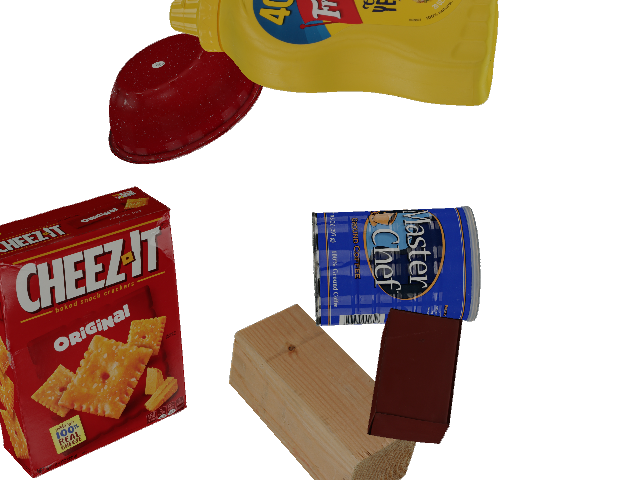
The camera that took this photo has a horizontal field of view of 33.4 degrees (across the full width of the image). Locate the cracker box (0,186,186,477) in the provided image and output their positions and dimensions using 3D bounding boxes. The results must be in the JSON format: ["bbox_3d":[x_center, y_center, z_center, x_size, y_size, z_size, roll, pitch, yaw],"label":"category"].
[{"bbox_3d":[-0.207,0.079,0.941,0.163,0.214,0.072,-20,32,-34],"label":"cracker box"}]

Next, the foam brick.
[{"bbox_3d":[0.065,0.094,0.731,0.051,0.078,0.053,10,-25,2],"label":"foam brick"}]

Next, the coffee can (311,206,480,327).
[{"bbox_3d":[0.064,0.023,0.947,0.140,0.103,0.103,-2,0,-1],"label":"coffee can"}]

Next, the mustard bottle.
[{"bbox_3d":[0.006,-0.126,0.622,0.192,0.096,0.058,5,-38,10],"label":"mustard bottle"}]

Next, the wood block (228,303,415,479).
[{"bbox_3d":[0.000,0.176,1.147,0.090,0.090,0.206,-23,51,-32],"label":"wood block"}]

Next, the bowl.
[{"bbox_3d":[-0.137,-0.143,0.990,0.162,0.055,0.162,-17,38,14],"label":"bowl"}]
